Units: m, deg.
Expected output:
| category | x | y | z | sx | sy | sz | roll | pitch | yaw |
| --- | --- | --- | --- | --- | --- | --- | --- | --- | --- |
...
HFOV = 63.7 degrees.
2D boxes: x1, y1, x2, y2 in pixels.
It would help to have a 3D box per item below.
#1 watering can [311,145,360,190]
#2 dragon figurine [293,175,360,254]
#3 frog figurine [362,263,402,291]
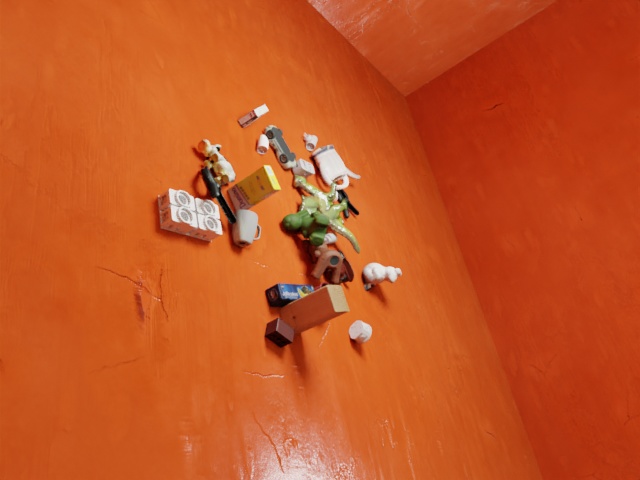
| category | x | y | z | sx | sy | sz | roll | pitch | yaw |
| --- | --- | --- | --- | --- | --- | --- | --- | --- | --- |
| watering can | 0.075 | -0.347 | 2.452 | 0.225 | 0.103 | 0.351 | 61 | 29 | 1 |
| dragon figurine | 0.006 | -0.107 | 2.135 | 0.244 | 0.120 | 0.415 | -13 | 69 | -40 |
| frog figurine | 0.270 | 0.144 | 2.263 | 0.137 | 0.158 | 0.125 | 14 | 52 | -54 |
